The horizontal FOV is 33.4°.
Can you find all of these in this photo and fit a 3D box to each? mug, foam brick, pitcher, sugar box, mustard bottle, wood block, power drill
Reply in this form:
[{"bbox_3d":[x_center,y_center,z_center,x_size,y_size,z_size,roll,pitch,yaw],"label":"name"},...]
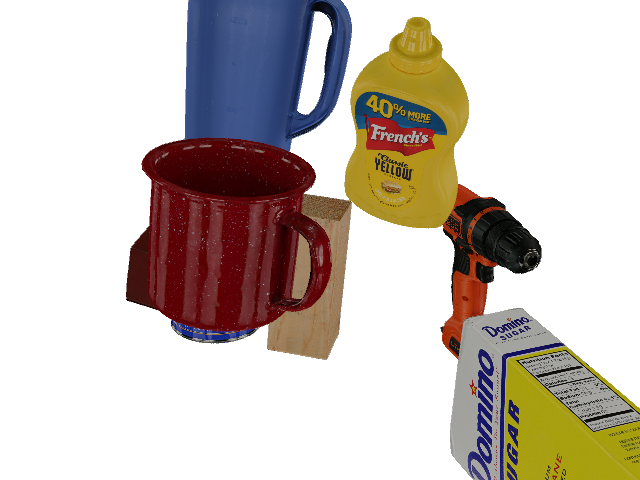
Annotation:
[{"bbox_3d":[-0.043,0.001,0.580,0.117,0.081,0.093,21,28,29],"label":"mug"},{"bbox_3d":[-0.109,0.026,0.850,0.078,0.051,0.053,17,30,10],"label":"foam brick"},{"bbox_3d":[-0.069,-0.159,1.097,0.144,0.243,0.149,-6,29,-26],"label":"pitcher"},{"bbox_3d":[0.126,0.115,0.532,0.048,0.093,0.176,-10,27,-24],"label":"sugar box"},{"bbox_3d":[0.072,-0.098,0.873,0.096,0.192,0.058,21,49,17],"label":"mustard bottle"},{"bbox_3d":[-0.016,0.048,1.485,0.090,0.206,0.090,9,22,9],"label":"wood block"},{"bbox_3d":[0.174,0.048,1.116,0.057,0.188,0.185,-10,25,-16],"label":"power drill"}]

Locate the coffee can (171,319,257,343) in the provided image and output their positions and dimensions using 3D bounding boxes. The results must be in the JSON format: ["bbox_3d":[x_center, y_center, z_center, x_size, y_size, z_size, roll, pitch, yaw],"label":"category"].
[{"bbox_3d":[-0.117,0.029,1.186,0.103,0.140,0.103,1,23,-1],"label":"coffee can"}]
